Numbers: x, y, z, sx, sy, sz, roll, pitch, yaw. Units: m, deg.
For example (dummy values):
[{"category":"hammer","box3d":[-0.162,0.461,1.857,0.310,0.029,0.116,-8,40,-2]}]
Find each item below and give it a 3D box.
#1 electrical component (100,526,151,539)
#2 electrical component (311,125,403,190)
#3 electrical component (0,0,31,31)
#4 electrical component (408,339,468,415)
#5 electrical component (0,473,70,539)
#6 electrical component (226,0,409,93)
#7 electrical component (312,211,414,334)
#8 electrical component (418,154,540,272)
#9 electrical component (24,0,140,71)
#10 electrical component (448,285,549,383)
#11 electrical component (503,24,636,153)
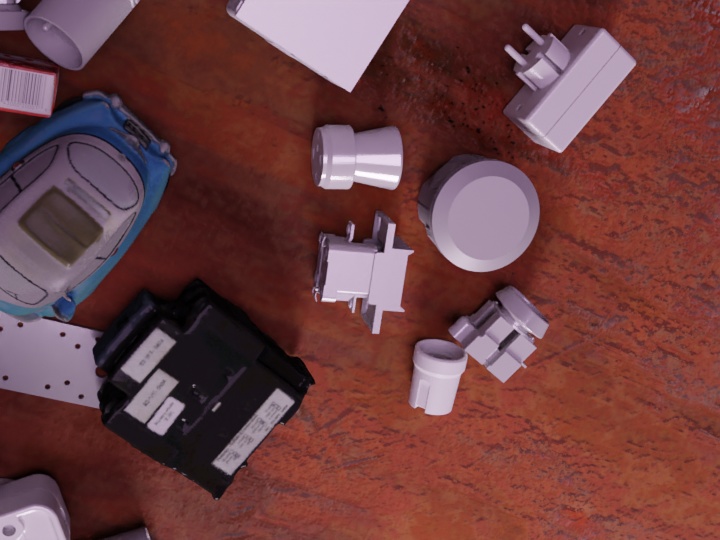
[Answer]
[{"category":"electrical component","box3d":[-0.185,0.235,0.788,0.077,0.043,0.079,-15,109,-10]},{"category":"electrical component","box3d":[-0.003,-0.078,0.743,0.055,0.045,0.045,-1,106,-14]},{"category":"electrical component","box3d":[-0.229,-0.173,0.648,0.078,0.058,0.057,-3,104,-14]},{"category":"electrical component","box3d":[0.057,0.081,0.809,0.040,0.040,0.046,4,110,-16]},{"category":"electrical component","box3d":[-0.253,0.183,0.746,0.095,0.059,0.053,-17,110,-9]},{"category":"electrical component","box3d":[-0.008,-0.205,0.694,0.089,0.061,0.150,31,96,-21]},{"category":"electrical component","box3d":[0.000,0.000,0.769,0.064,0.042,0.081,5,104,-13]},{"category":"electrical component","box3d":[0.084,-0.043,0.773,0.080,0.051,0.080,-4,107,-14]},{"category":"electrical component","box3d":[-0.166,-0.167,0.666,0.043,0.043,0.081,43,62,-22]},{"category":"electrical component","box3d":[0.108,0.045,0.809,0.066,0.048,0.055,40,101,-22]},{"category":"electrical component","box3d":[0.135,-0.141,0.759,0.076,0.047,0.083,38,94,-21]}]
